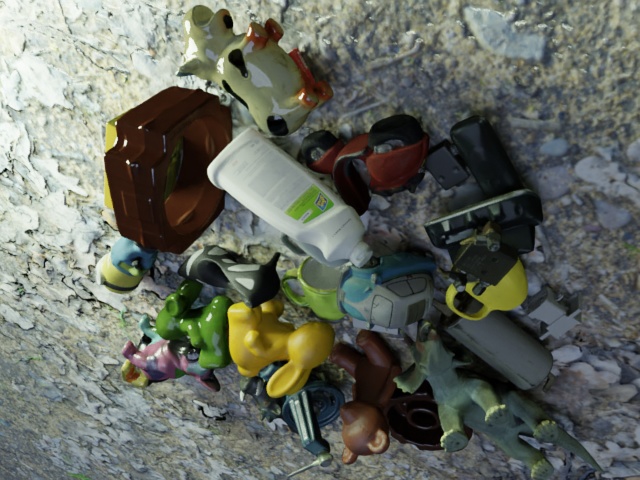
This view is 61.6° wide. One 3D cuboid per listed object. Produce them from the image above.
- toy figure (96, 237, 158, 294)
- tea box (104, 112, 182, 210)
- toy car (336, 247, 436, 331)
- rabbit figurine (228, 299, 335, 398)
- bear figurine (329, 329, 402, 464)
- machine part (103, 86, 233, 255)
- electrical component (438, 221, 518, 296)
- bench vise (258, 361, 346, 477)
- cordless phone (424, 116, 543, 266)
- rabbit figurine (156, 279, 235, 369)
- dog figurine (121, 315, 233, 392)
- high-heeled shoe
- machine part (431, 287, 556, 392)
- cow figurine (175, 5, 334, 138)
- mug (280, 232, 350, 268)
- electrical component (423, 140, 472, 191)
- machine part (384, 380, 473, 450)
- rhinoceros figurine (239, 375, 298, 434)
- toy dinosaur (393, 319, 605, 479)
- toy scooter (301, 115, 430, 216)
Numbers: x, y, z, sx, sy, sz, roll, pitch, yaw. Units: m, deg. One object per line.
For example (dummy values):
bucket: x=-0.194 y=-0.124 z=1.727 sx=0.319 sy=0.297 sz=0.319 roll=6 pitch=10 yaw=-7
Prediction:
toy figure: x=-0.358 y=0.042 z=1.010 sx=0.180 sy=0.082 sz=0.089 roll=-35 pitch=105 yaw=35
tea box: x=-0.288 y=-0.113 z=0.869 sx=0.098 sy=0.068 sz=0.169 roll=25 pitch=132 yaw=6
toy car: x=0.111 y=0.081 z=0.796 sx=0.162 sy=0.103 sz=0.109 roll=-10 pitch=129 yaw=-19
rabbit figurine: x=-0.060 y=0.176 z=0.890 sx=0.173 sy=0.162 sz=0.121 roll=-1 pitch=167 yaw=18
bear figurine: x=0.069 y=0.271 z=0.930 sx=0.132 sy=0.196 sz=0.120 roll=43 pitch=132 yaw=-10
machine part: x=-0.205 y=-0.099 z=0.759 sx=0.087 sy=0.201 sz=0.200 roll=17 pitch=130 yaw=15
electrical component: x=0.198 y=0.027 z=0.670 sx=0.078 sy=0.045 sz=0.102 roll=34 pitch=131 yaw=-2
bench vise: x=-0.031 y=0.295 z=0.980 sx=0.129 sy=0.241 sz=0.223 roll=-33 pitch=125 yaw=8
cordless phone: x=0.189 y=-0.060 z=0.691 sx=0.147 sy=0.089 sz=0.184 roll=-20 pitch=119 yaw=33
rabbit figurine: x=-0.245 y=0.158 z=1.023 sx=0.170 sy=0.121 sz=0.158 roll=2 pitch=119 yaw=18
dog figurine: x=-0.302 y=0.263 z=1.139 sx=0.219 sy=0.108 sz=0.191 roll=21 pitch=130 yaw=4
high-heeled shoe: x=-0.170 y=0.075 z=0.913 sx=0.249 sy=0.145 sz=0.086 roll=-12 pitch=119 yaw=27
machine part: x=0.274 y=0.153 z=0.834 sx=0.243 sy=0.079 sz=0.079 roll=37 pitch=130 yaw=-7
cow figurine: x=-0.093 y=-0.210 z=0.672 sx=0.195 sy=0.085 sz=0.127 roll=47 pitch=121 yaw=-7
mug: x=-0.002 y=-0.003 z=0.828 sx=0.109 sy=0.081 sz=0.107 roll=-31 pitch=118 yaw=28
electrical component: x=0.171 y=-0.098 z=0.721 sx=0.094 sy=0.021 sz=0.063 roll=-30 pitch=111 yaw=36
machine part: x=0.197 y=0.323 z=1.009 sx=0.180 sy=0.056 sz=0.179 roll=11 pitch=129 yaw=13
rhinoceros figurine: x=-0.085 y=0.326 z=1.092 sx=0.073 sy=0.112 sz=0.190 roll=-26 pitch=120 yaw=38
toy dinosaur: x=0.278 y=0.270 z=0.887 sx=0.404 sy=0.192 sz=0.131 roll=32 pitch=107 yaw=-23
toy scooter: x=0.069 y=-0.092 z=0.732 sx=0.184 sy=0.075 sz=0.135 roll=-3 pitch=122 yaw=32
